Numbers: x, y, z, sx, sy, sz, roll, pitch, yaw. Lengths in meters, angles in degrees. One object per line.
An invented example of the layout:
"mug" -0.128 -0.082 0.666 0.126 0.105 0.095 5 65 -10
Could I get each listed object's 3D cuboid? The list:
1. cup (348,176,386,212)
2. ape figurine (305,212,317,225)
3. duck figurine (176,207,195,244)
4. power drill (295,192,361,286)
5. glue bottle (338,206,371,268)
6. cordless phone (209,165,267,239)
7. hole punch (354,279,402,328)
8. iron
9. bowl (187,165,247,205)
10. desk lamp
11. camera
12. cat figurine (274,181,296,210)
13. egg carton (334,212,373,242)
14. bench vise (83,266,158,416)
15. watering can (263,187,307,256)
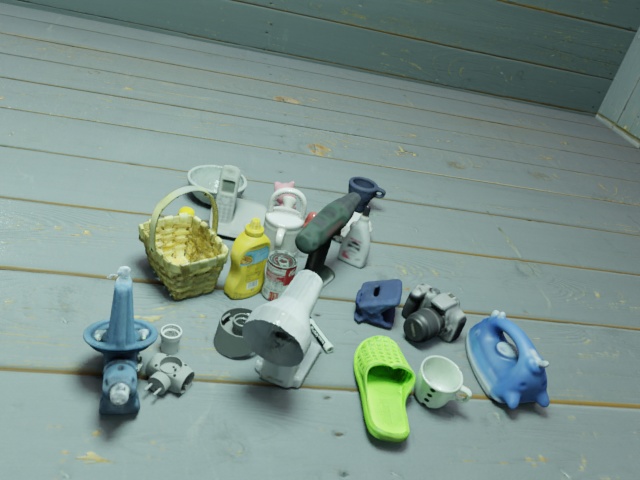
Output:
"cup" 0.136 -0.131 1.753 0.117 0.095 0.092 17 31 3
"ape figurine" -0.021 -0.034 1.532 0.078 0.092 0.076 13 31 -3
"duck figurine" -0.334 -0.038 1.410 0.077 0.086 0.104 14 31 -1
"power drill" 0.013 0.005 1.370 0.075 0.208 0.230 27 33 20
"glue bottle" 0.101 -0.014 1.472 0.078 0.173 0.037 22 32 12
"cordless phone" -0.201 -0.095 1.462 0.148 0.185 0.094 9 31 -9
"hole punch" 0.134 0.137 1.323 0.101 0.091 0.108 16 31 2
"iron" 0.399 0.234 1.231 0.119 0.141 0.257 3 33 -19
"bowl" -0.291 -0.143 1.608 0.167 0.075 0.167 11 31 -6
"desk lamp" -0.060 0.171 1.065 0.117 0.213 0.203 21 32 11
"camera" 0.245 0.169 1.310 0.137 0.101 0.142 -17 43 -41
"cat figurine" -0.092 -0.106 1.593 0.067 0.118 0.127 0 34 -22
"egg carton" 0.068 -0.038 1.599 0.150 0.069 0.107 22 32 12
"bench vise" -0.319 0.168 0.954 0.122 0.220 0.206 -9 38 -34
"watering can" -0.091 -0.048 1.425 0.101 0.194 0.172 1 34 -22
